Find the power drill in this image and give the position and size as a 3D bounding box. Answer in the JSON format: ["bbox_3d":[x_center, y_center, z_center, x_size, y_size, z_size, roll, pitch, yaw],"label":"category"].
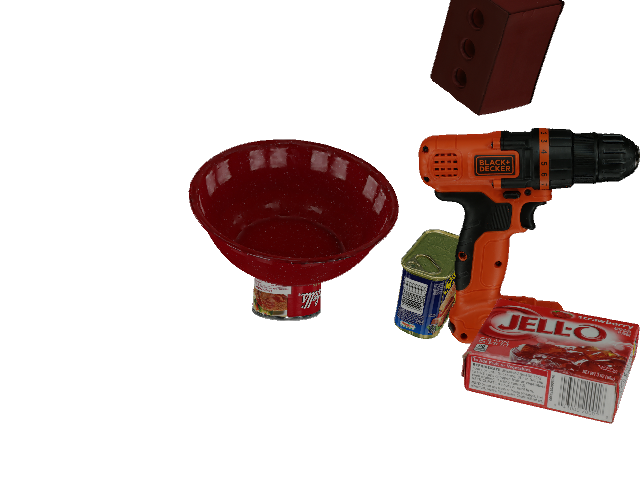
[{"bbox_3d":[0.179,-0.004,0.925,0.184,0.188,0.057,1,13,13],"label":"power drill"}]

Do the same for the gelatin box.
[{"bbox_3d":[0.136,0.068,0.630,0.089,0.030,0.073,11,27,22],"label":"gelatin box"}]

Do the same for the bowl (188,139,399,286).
[{"bbox_3d":[-0.022,-0.014,0.832,0.162,0.055,0.162,4,37,-3],"label":"bowl"}]

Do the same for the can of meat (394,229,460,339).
[{"bbox_3d":[0.123,0.049,1.185,0.057,0.084,0.102,19,32,18],"label":"can of meat"}]

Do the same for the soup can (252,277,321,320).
[{"bbox_3d":[-0.032,0.020,1.041,0.068,0.102,0.068,2,13,-1],"label":"soup can"}]

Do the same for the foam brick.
[{"bbox_3d":[0.114,-0.130,0.698,0.051,0.078,0.053,-19,48,-32],"label":"foam brick"}]
